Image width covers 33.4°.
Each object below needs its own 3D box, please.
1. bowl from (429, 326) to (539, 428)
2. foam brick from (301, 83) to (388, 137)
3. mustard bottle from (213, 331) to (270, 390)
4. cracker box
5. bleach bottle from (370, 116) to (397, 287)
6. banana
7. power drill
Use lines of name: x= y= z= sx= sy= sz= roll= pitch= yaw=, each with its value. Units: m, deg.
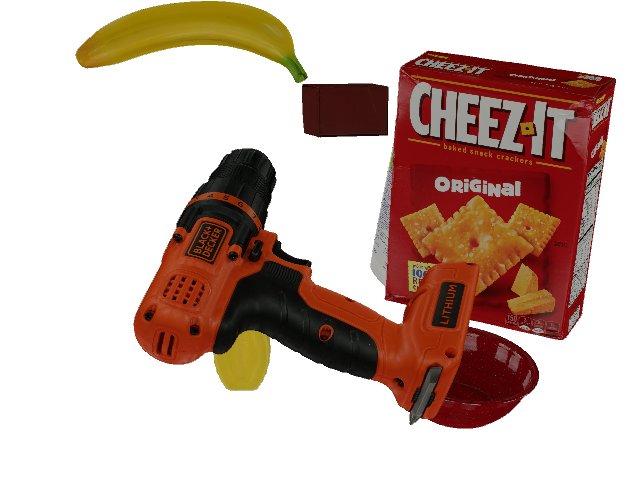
bowl: x=0.144 y=0.149 z=1.119 sx=0.162 sy=0.055 sz=0.162 roll=4 pitch=24 yaw=-2
foam brick: x=0.025 y=-0.134 z=1.095 sx=0.078 sy=0.051 sz=0.053 roll=-3 pitch=13 yaw=-18
mustard bottle: x=-0.082 y=0.072 z=1.159 sx=0.058 sy=0.096 sz=0.191 roll=-1 pitch=28 yaw=-1
cracker box: x=0.144 y=-0.037 z=0.890 sx=0.164 sy=0.214 sz=0.072 roll=13 pitch=26 yaw=24
bleach bottle: x=0.114 y=-0.067 z=1.242 sx=0.068 sy=0.251 sz=0.103 roll=-2 pitch=23 yaw=-22
banana: x=-0.109 y=-0.176 z=0.919 sx=0.197 sy=0.069 sz=0.037 roll=2 pitch=-33 yaw=-1
power drill: x=-0.002 y=0.023 z=0.652 sx=0.187 sy=0.057 sz=0.184 roll=17 pitch=42 yaw=3
